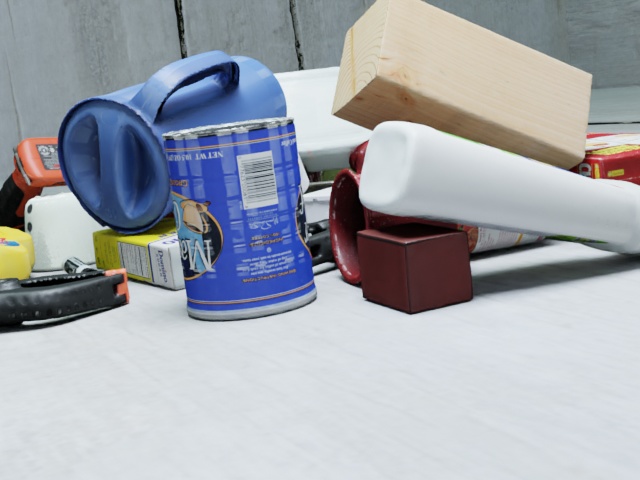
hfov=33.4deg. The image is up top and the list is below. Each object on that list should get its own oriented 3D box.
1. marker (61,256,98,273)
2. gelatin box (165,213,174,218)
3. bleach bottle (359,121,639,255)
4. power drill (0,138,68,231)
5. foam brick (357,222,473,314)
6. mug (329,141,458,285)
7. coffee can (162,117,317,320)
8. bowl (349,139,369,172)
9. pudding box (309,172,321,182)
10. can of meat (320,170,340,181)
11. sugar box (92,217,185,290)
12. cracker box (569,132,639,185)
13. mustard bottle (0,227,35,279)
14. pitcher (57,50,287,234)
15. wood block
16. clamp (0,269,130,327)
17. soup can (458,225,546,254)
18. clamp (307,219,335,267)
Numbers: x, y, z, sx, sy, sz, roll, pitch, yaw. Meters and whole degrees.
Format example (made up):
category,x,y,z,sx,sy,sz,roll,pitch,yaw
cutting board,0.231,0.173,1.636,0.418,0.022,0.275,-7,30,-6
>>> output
category,x,y,z,sx,sy,sz,roll,pitch,yaw
marker,-0.234,0.031,1.044,0.020,0.020,0.121,-11,9,-22
gelatin box,-0.159,-0.021,1.145,0.089,0.030,0.073,-10,-35,5
bleach bottle,0.163,-0.030,0.802,0.250,0.068,0.103,11,3,-17
power drill,-0.325,-0.046,1.258,0.184,0.057,0.188,-9,-26,-46
foam brick,0.068,0.019,0.772,0.052,0.051,0.078,-10,9,-22
mug,0.059,-0.026,0.868,0.081,0.117,0.093,-5,3,-18
coffee can,-0.061,-0.019,0.823,0.103,0.140,0.103,-7,9,1
bowl,0.114,-0.071,1.180,0.162,0.055,0.162,-4,-19,-1
pudding box,-0.021,-0.099,1.304,0.039,0.113,0.090,-10,-33,1
can of meat,0.048,-0.078,1.393,0.102,0.057,0.084,-8,7,-5
sugar box,-0.141,0.009,1.023,0.093,0.048,0.177,-14,10,-33
cracker box,0.276,-0.062,1.054,0.164,0.072,0.214,-11,10,-23
mustard bottle,-0.327,0.026,1.025,0.096,0.058,0.192,-6,9,-12
pitcher,-0.131,-0.115,1.070,0.149,0.145,0.242,-4,20,33
wood block,0.126,-0.127,0.938,0.205,0.091,0.090,18,-22,-19
clamp,-0.267,0.051,0.885,0.209,0.036,0.165,-9,9,-23
soup can,0.142,-0.023,0.923,0.102,0.068,0.069,-10,9,-19
clamp,-0.007,0.001,0.993,0.120,0.039,0.171,-17,2,26
